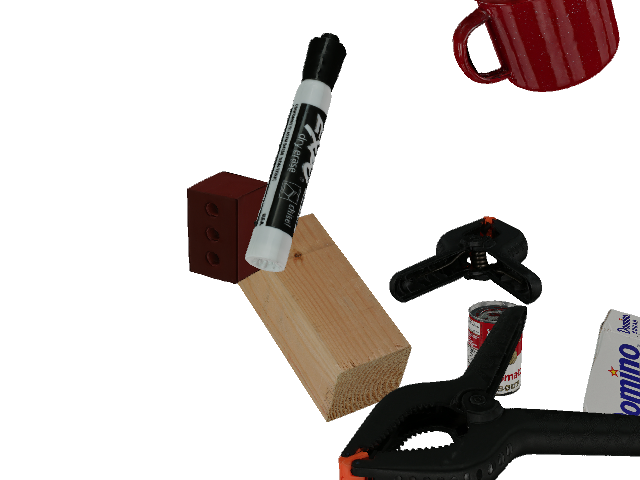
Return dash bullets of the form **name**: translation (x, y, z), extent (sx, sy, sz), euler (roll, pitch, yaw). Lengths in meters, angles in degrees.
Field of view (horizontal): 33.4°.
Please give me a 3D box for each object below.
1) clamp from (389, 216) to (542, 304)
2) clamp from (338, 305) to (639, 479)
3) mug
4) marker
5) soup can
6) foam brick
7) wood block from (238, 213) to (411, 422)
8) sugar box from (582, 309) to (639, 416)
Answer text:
- **clamp**: translation (0.142, 0.017, 0.903), extent (0.120, 0.039, 0.171), euler (9, 24, 24)
- **clamp**: translation (0.101, 0.110, 0.698), extent (0.209, 0.036, 0.165), euler (-14, 32, -18)
- **mug**: translation (0.141, -0.147, 0.710), extent (0.117, 0.081, 0.093), euler (-35, 39, -6)
- **marker**: translation (-0.010, -0.044, 0.501), extent (0.020, 0.121, 0.020), euler (14, -19, 5)
- **soup can**: translation (0.218, 0.135, 1.335), extent (0.068, 0.102, 0.068), euler (-1, 18, 0)
- **foam brick**: translation (-0.077, -0.012, 0.908), extent (0.053, 0.078, 0.051), euler (14, 25, 31)
- **wood block**: translation (0.000, 0.079, 1.151), extent (0.090, 0.090, 0.206), euler (-17, 52, -25)
- **sugar box**: translation (0.301, 0.124, 0.837), extent (0.176, 0.093, 0.048), euler (14, 27, 21)
